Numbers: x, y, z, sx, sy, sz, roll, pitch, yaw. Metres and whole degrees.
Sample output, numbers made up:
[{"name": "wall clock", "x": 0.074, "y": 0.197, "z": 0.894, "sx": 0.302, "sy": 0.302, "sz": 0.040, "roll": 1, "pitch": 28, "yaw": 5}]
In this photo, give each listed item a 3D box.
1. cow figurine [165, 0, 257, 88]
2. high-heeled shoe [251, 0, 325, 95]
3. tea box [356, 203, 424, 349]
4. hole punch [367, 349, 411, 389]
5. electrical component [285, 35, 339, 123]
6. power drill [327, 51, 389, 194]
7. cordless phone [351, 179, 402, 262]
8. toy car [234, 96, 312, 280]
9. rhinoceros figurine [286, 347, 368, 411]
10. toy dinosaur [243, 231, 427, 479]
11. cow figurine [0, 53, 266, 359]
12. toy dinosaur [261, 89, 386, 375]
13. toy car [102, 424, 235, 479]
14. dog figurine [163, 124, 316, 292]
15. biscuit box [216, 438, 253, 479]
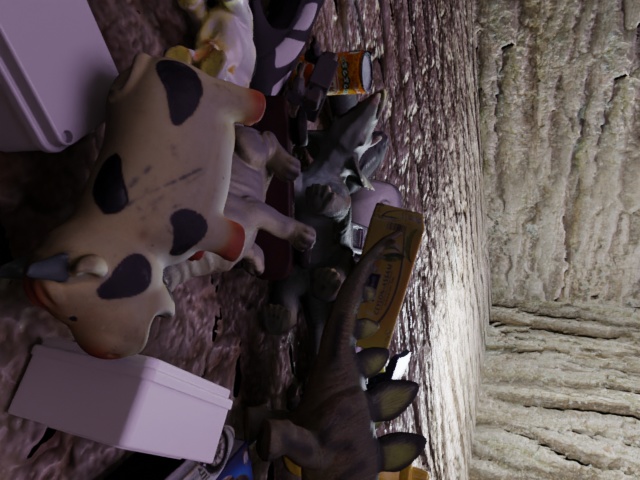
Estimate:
[{"name": "cow figurine", "x": -0.090, "y": -0.214, "z": 0.533, "sx": 0.098, "sy": 0.068, "sz": 0.167, "roll": 35, "pitch": 63, "yaw": -69}, {"name": "high-heeled shoe", "x": -0.028, "y": -0.257, "z": 0.665, "sx": 0.249, "sy": 0.086, "sz": 0.145, "roll": -45, "pitch": 135, "yaw": -51}, {"name": "tea box", "x": 0.079, "y": 0.046, "z": 0.691, "sx": 0.098, "sy": 0.068, "sz": 0.169, "roll": -59, "pitch": 164, "yaw": -71}, {"name": "hole punch", "x": 0.113, "y": 0.252, "z": 1.008, "sx": 0.142, "sy": 0.092, "sz": 0.115, "roll": 9, "pitch": 87, "yaw": -70}, {"name": "electrical component", "x": -0.008, "y": -0.190, "z": 0.642, "sx": 0.078, "sy": 0.045, "sz": 0.102, "roll": 124, "pitch": -13, "yaw": -60}, {"name": "power drill", "x": 0.055, "y": -0.193, "z": 0.870, "sx": 0.232, "sy": 0.086, "sz": 0.207, "roll": -57, "pitch": 149, "yaw": -46}, {"name": "cordless phone", "x": 0.066, "y": -0.036, "z": 0.890, "sx": 0.184, "sy": 0.089, "sz": 0.146, "roll": 15, "pitch": 78, "yaw": -62}, {"name": "toy car", "x": -0.055, "y": -0.056, "z": 0.598, "sx": 0.053, "sy": 0.089, "sz": 0.202, "roll": -58, "pitch": 146, "yaw": -86}, {"name": "rhinoceros figurine", "x": 0.032, "y": 0.188, "z": 0.770, "sx": 0.190, "sy": 0.073, "sz": 0.112, "roll": -54, "pitch": 143, "yaw": -22}, {"name": "toy dinosaur", "x": 0.015, "y": 0.222, "z": 0.612, "sx": 0.198, "sy": 0.105, "sz": 0.470, "roll": 0, "pitch": 101, "yaw": -23}, {"name": "cow figurine", "x": -0.113, "y": -0.023, "z": 0.339, "sx": 0.127, "sy": 0.086, "sz": 0.195, "roll": 18, "pitch": 77, "yaw": -43}, {"name": "toy dinosaur", "x": 0.003, "y": 0.004, "z": 0.714, "sx": 0.192, "sy": 0.131, "sz": 0.404, "roll": -12, "pitch": 109, "yaw": -65}, {"name": "toy car", "x": -0.143, "y": 0.203, "z": 0.427, "sx": 0.202, "sy": 0.074, "sz": 0.056, "roll": -32, "pitch": 116, "yaw": -62}, {"name": "dog figurine", "x": -0.116, "y": -0.037, "z": 0.468, "sx": 0.190, "sy": 0.121, "sz": 0.172, "roll": -3, "pitch": 61, "yaw": -50}, {"name": "biscuit box", "x": -0.133, "y": 0.253, "z": 0.470, "sx": 0.202, "sy": 0.059, "sz": 0.062, "roll": -32, "pitch": 120, "yaw": -62}]
